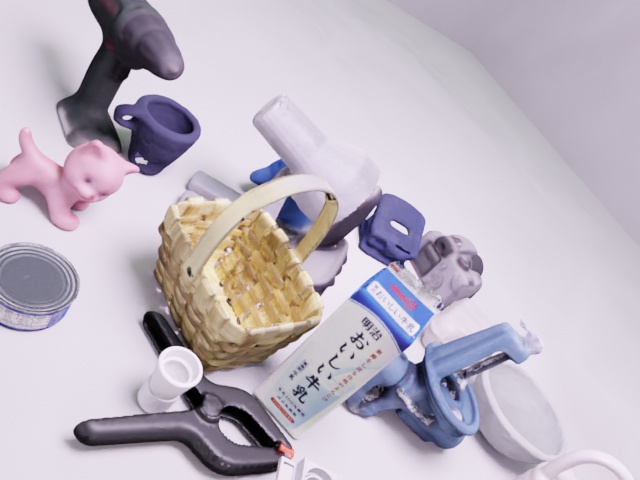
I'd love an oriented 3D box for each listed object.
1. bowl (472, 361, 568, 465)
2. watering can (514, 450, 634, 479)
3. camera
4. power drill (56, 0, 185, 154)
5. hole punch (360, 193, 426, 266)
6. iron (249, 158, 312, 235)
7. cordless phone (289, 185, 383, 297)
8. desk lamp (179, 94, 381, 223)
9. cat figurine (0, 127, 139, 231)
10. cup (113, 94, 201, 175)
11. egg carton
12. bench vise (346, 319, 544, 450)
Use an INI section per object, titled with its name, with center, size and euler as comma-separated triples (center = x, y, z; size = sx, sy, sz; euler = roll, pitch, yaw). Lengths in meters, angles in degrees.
[bowl]
center = 0.283, 0.265, 0.858
size = 0.168, 0.074, 0.167
euler = 28, 33, -20
[watering can]
center = 0.278, 0.320, 0.669
size = 0.101, 0.193, 0.173
euler = 36, 31, -8
[camera]
center = 0.261, 0.052, 1.076
size = 0.137, 0.100, 0.143
euler = 10, 43, -41
[power drill]
center = -0.258, -0.215, 0.732
size = 0.076, 0.208, 0.229
euler = 3, 48, -46
[hole punch]
center = 0.134, -0.014, 1.027
size = 0.109, 0.091, 0.101
euler = 30, 33, -19
[iron]
center = 0.018, -0.095, 0.952
size = 0.259, 0.141, 0.118
euler = -3, 52, -49
[cordless phone]
center = 0.007, 0.003, 0.775
size = 0.094, 0.184, 0.148
euler = 37, 31, -6
[desk lamp]
center = -0.054, -0.080, 0.784
size = 0.204, 0.213, 0.118
euler = 31, 32, -16
[cat figurine]
center = -0.274, -0.078, 0.631
size = 0.128, 0.117, 0.067
euler = 28, 33, -22
[cup]
center = -0.232, -0.137, 0.774
size = 0.118, 0.094, 0.091
euler = 5, 46, -45
[egg carton]
center = 0.235, 0.159, 0.943
size = 0.107, 0.069, 0.151
euler = 49, 32, 13
[bench vise]
center = 0.146, 0.163, 0.694
size = 0.208, 0.219, 0.121
euler = 22, 36, -29
